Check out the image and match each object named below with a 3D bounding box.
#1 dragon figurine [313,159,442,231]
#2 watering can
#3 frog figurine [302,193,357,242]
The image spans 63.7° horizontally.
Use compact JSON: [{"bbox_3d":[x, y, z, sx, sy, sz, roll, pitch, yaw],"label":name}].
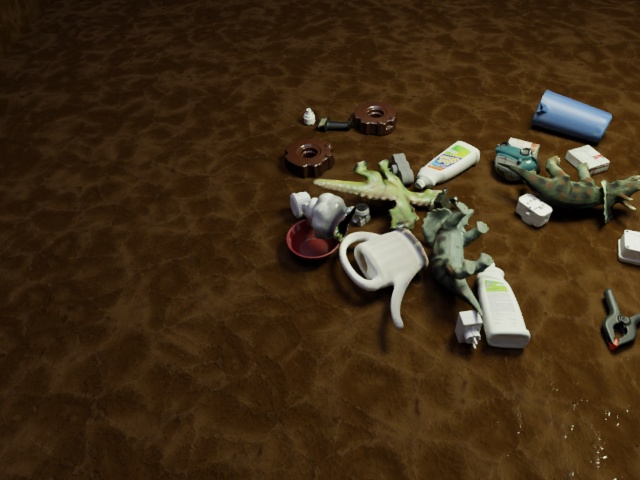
[{"bbox_3d":[0.199,-0.123,1.562,0.413,0.119,0.247,-12,48,-30],"label":"dragon figurine"},{"bbox_3d":[0.196,0.083,1.395,0.226,0.101,0.354,-21,46,-17],"label":"watering can"},{"bbox_3d":[0.004,-0.074,1.466,0.161,0.134,0.124,28,36,25],"label":"frog figurine"}]
